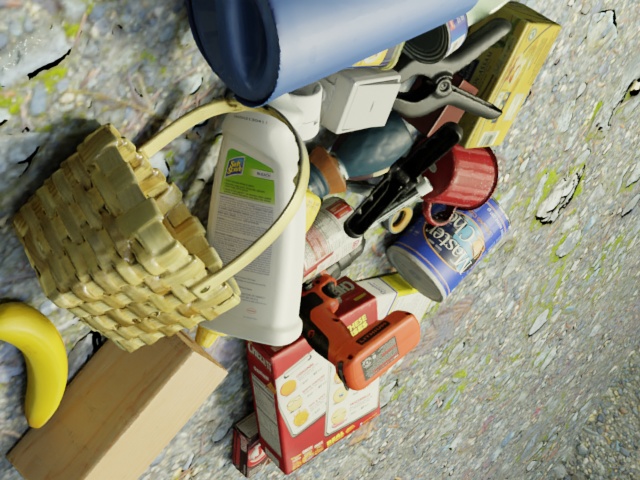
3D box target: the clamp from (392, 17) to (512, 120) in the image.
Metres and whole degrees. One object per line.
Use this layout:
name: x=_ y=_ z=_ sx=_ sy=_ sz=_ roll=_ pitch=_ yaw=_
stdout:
clamp: x=0.135 y=-0.185 z=1.167 sx=0.171 sy=0.039 sz=0.120 roll=-5 pitch=118 yaw=-23

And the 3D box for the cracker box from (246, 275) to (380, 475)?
cracker box: x=-0.006 y=0.172 z=1.358 sx=0.164 sy=0.072 sz=0.214 roll=-28 pitch=133 yaw=-27

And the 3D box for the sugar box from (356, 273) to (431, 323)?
sugar box: x=0.089 y=0.095 z=1.489 sx=0.175 sy=0.048 sz=0.093 roll=-5 pitch=128 yaw=-50

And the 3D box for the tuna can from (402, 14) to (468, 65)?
tuna can: x=0.109 y=-0.225 z=1.088 sx=0.033 sy=0.086 sz=0.086 roll=-38 pitch=150 yaw=-28

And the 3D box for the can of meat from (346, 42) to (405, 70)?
can of meat: x=0.042 y=-0.215 z=1.031 sx=0.083 sy=0.057 sz=0.102 roll=-14 pitch=134 yaw=-47

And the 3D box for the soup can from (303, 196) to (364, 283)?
soup can: x=-0.008 y=0.001 z=1.202 sx=0.102 sy=0.069 sz=0.068 roll=-33 pitch=147 yaw=-32

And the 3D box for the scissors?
scissors: x=0.077 y=-0.041 z=1.338 sx=0.201 sy=0.016 sz=0.096 roll=-14 pitch=135 yaw=-50

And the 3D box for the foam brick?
foam brick: x=0.137 y=-0.161 z=1.246 sx=0.078 sy=0.051 sz=0.052 roll=-57 pitch=153 yaw=11

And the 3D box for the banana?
banana: x=-0.266 y=0.109 z=0.978 sx=0.069 sy=0.037 sz=0.198 roll=-26 pitch=146 yaw=-11

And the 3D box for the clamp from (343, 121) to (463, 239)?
clamp: x=0.087 y=-0.066 z=1.211 sx=0.164 sy=0.036 sz=0.210 roll=-44 pitch=-179 yaw=1

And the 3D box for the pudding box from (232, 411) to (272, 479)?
pudding box: x=-0.067 y=0.261 z=1.456 sx=0.113 sy=0.039 sz=0.090 roll=-33 pitch=146 yaw=-34

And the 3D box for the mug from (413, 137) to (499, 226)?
mug: x=0.158 y=-0.074 z=1.332 sx=0.081 sy=0.093 sz=0.117 roll=5 pitch=108 yaw=-46

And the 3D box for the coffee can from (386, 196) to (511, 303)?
coffee can: x=0.173 y=0.000 z=1.439 sx=0.140 sy=0.103 sz=0.103 roll=-45 pitch=152 yaw=-12

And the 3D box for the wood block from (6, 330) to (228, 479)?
wood block: x=-0.205 y=0.177 z=1.091 sx=0.206 sy=0.090 sz=0.090 roll=-49 pitch=153 yaw=-3

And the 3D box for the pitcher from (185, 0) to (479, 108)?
pitcher: x=0.022 y=-0.214 z=0.880 sx=0.242 sy=0.149 sz=0.145 roll=-25 pitch=108 yaw=-29

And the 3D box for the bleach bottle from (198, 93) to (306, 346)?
bleach bottle: x=-0.052 y=-0.034 z=1.000 sx=0.068 sy=0.103 sz=0.251 roll=-28 pitch=129 yaw=-69

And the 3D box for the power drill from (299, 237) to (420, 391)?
power drill: x=0.025 y=0.075 z=1.214 sx=0.184 sy=0.188 sz=0.057 roll=-38 pitch=136 yaw=-19

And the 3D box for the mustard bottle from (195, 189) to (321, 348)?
mustard bottle: x=-0.081 y=0.023 z=1.086 sx=0.096 sy=0.058 sz=0.192 roll=21 pitch=100 yaw=-28

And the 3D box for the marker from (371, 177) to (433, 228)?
marker: x=0.082 y=-0.037 z=1.302 sx=0.121 sy=0.020 sz=0.020 roll=-33 pitch=156 yaw=15
